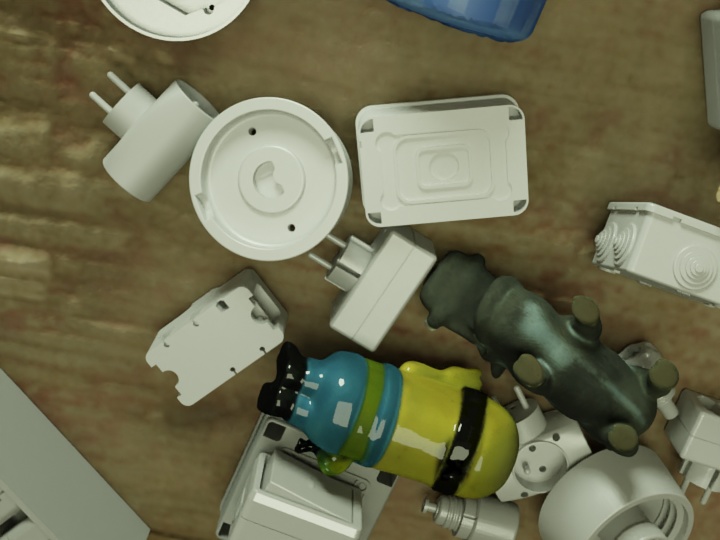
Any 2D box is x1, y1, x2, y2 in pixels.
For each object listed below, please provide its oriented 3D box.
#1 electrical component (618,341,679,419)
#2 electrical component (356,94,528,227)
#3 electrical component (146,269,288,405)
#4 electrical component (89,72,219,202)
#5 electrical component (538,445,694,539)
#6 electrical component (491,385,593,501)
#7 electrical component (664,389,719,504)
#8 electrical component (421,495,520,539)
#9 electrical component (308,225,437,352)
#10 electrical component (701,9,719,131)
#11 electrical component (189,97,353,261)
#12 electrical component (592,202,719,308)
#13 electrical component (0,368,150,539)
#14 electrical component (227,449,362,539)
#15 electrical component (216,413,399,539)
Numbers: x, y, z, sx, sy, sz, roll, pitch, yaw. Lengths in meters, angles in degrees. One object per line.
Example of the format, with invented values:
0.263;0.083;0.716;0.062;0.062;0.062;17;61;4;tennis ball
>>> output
0.217;0.085;0.797;0.035;0.035;0.061;-34;106;9;electrical component
0.056;-0.076;0.739;0.113;0.057;0.078;-5;106;1;electrical component
-0.101;0.046;0.775;0.089;0.055;0.050;-35;103;9;electrical component
-0.149;-0.101;0.739;0.079;0.043;0.077;43;102;-11;electrical component
0.194;0.189;0.791;0.108;0.060;0.108;-12;126;-17;electrical component
0.124;0.123;0.803;0.077;0.044;0.079;-26;104;7;electrical component
0.264;0.140;0.806;0.066;0.047;0.076;18;105;-5;electrical component
0.086;0.190;0.824;0.078;0.040;0.040;16;105;-5;electrical component
0.000;0.000;0.766;0.076;0.047;0.083;31;104;-9;electrical component
0.269;-0.142;0.718;0.062;0.061;0.096;-9;106;3;electrical component
-0.056;-0.062;0.738;0.108;0.060;0.108;1;95;9;electrical component
0.216;-0.009;0.738;0.100;0.100;0.048;19;92;-5;electrical component
-0.246;0.166;0.783;0.060;0.105;0.186;-37;103;10;electrical component
-0.037;0.173;0.748;0.096;0.061;0.061;22;104;-6;electrical component
-0.039;0.164;0.808;0.109;0.056;0.108;23;105;-6;electrical component
